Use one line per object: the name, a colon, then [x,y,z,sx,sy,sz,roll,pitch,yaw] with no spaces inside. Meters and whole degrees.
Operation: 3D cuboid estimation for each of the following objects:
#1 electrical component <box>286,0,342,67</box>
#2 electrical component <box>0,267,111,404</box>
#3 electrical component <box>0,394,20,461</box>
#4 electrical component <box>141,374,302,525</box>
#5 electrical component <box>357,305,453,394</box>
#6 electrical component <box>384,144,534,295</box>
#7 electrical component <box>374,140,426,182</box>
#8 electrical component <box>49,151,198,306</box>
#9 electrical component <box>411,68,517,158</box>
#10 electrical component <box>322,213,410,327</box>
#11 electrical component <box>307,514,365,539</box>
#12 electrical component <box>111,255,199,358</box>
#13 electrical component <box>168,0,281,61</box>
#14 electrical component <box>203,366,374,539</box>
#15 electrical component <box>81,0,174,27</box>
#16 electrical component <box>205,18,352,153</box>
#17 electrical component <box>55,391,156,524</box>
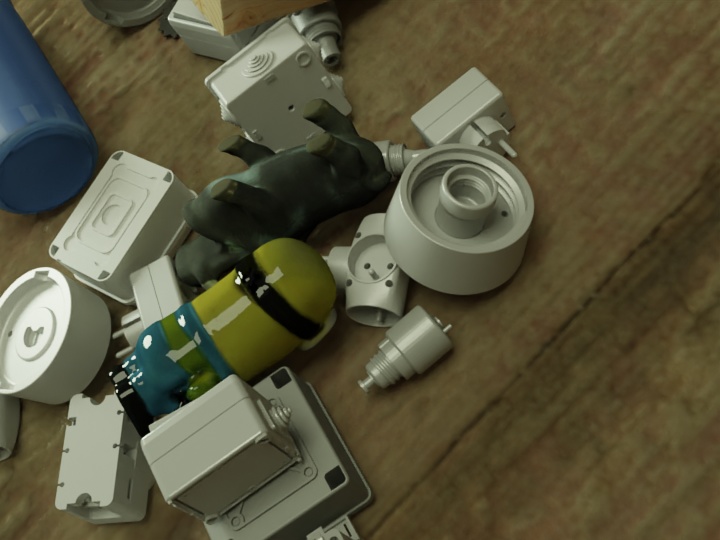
electrical component: [-0.035,-0.208,0.948,0.048,0.048,0.062,-28,64,7]
electrical component: [-0.253,0.059,0.887,0.108,0.060,0.108,-17,59,31]
electrical component: [-0.329,0.123,0.900,0.079,0.043,0.077,-18,59,14]
electrical component: [-0.090,0.115,0.725,0.096,0.061,0.061,-36,57,2]
electrical component: [0.032,0.061,0.785,0.078,0.040,0.040,-40,57,-1]
electrical component: [0.075,-0.043,0.783,0.108,0.060,0.108,4,57,-6]
electrical component: [0.026,-0.088,0.867,0.061,0.035,0.035,-6,63,16]
electrical component: [-0.197,-0.035,0.918,0.078,0.057,0.113,23,75,30]
electrical component: [0.092,-0.105,0.841,0.066,0.047,0.076,-39,57,0]
electrical component: [0.000,0.000,0.827,0.079,0.044,0.077,0,65,22]
electrical component: [-0.012,0.205,0.716,0.042,0.064,0.081,-36,57,3]
electrical component: [-0.167,0.046,0.871,0.076,0.047,0.083,-27,58,7]
electrical component: [-0.129,-0.235,0.990,0.096,0.061,0.061,19,73,29]
electrical component: [-0.064,0.145,0.772,0.109,0.056,0.108,-35,57,3]
electrical component: [-0.232,-0.297,1.039,0.108,0.108,0.060,-40,51,-1]
electrical component: [-0.066,-0.145,0.897,0.100,0.099,0.048,-38,44,1]
electrical component: [-0.191,0.145,0.825,0.050,0.055,0.089,-8,62,18]
